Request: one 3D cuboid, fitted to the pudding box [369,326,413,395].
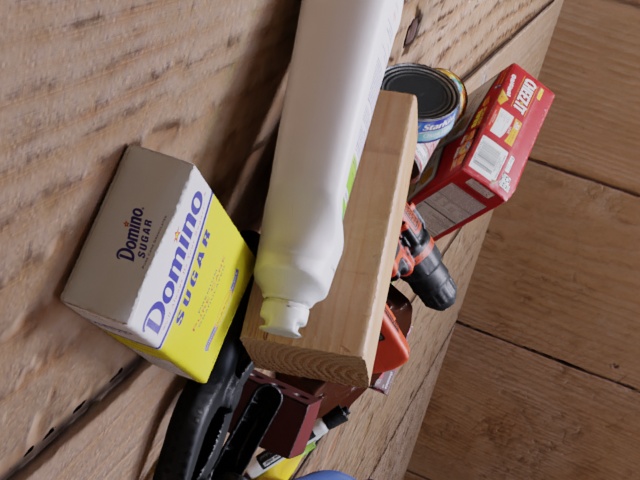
[{"bbox_3d":[0.063,0.137,1.333,0.114,0.039,0.090,11,-103,65],"label":"pudding box"}]

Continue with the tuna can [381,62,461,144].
[{"bbox_3d":[0.092,-0.133,1.039,0.034,0.086,0.086,99,17,-47],"label":"tuna can"}]

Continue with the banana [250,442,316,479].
[{"bbox_3d":[-0.043,0.248,1.105,0.069,0.037,0.198,-42,-177,5],"label":"banana"}]

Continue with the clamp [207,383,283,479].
[{"bbox_3d":[-0.079,0.196,0.869,0.172,0.039,0.120,-53,-176,40],"label":"clamp"}]

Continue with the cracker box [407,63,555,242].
[{"bbox_3d":[0.159,-0.086,1.230,0.214,0.072,0.164,-35,-157,58],"label":"cracker box"}]

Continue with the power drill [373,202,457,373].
[{"bbox_3d":[0.067,0.040,1.035,0.184,0.057,0.187,53,32,-22],"label":"power drill"}]

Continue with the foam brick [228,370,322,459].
[{"bbox_3d":[-0.045,0.149,0.923,0.053,0.078,0.051,20,92,-78],"label":"foam brick"}]

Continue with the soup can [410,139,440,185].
[{"bbox_3d":[0.092,-0.115,1.098,0.102,0.068,0.068,-60,164,-28],"label":"soup can"}]

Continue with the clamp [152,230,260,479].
[{"bbox_3d":[-0.078,0.104,0.805,0.164,0.036,0.209,88,22,-56],"label":"clamp"}]

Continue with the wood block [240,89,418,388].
[{"bbox_3d":[0.012,-0.005,0.798,0.090,0.091,0.206,78,23,-68],"label":"wood block"}]

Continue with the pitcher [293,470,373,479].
[{"bbox_3d":[-0.021,0.348,1.261,0.242,0.145,0.149,43,56,-73],"label":"pitcher"}]

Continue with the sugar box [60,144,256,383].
[{"bbox_3d":[-0.086,0.021,0.621,0.176,0.048,0.093,71,39,-73],"label":"sugar box"}]

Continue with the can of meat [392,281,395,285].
[{"bbox_3d":[0.057,0.023,1.208,0.084,0.057,0.102,83,30,-59],"label":"can of meat"}]

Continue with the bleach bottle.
[{"bbox_3d":[0.000,-0.061,0.707,0.102,0.068,0.251,69,32,-74],"label":"bleach bottle"}]

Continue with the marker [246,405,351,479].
[{"bbox_3d":[-0.022,0.204,1.086,0.121,0.020,0.020,-31,164,-1],"label":"marker"}]
